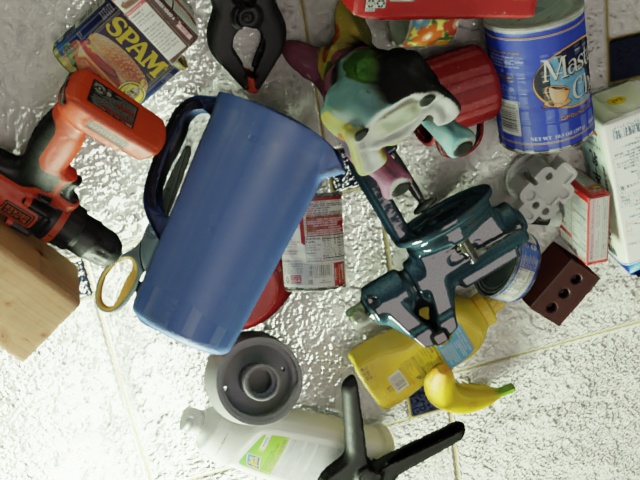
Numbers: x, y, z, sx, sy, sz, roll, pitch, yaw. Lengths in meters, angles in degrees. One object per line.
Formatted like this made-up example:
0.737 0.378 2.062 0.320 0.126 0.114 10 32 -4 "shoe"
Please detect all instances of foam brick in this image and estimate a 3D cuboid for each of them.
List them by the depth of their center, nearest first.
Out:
0.279 0.052 1.263 0.053 0.051 0.078 31 105 -25 "foam brick"

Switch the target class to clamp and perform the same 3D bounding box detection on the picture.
-0.083 -0.227 1.039 0.120 0.039 0.171 3 117 -6 "clamp"
0.049 0.260 1.241 0.164 0.036 0.210 33 100 -19 "clamp"

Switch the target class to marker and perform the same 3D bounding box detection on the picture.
0.220 -0.028 1.227 0.121 0.020 0.020 3 115 -16 "marker"

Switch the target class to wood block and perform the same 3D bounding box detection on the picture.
-0.347 0.016 1.061 0.090 0.091 0.206 -44 118 9 "wood block"

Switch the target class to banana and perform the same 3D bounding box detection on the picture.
0.164 0.177 1.270 0.070 0.037 0.197 -45 149 16 "banana"

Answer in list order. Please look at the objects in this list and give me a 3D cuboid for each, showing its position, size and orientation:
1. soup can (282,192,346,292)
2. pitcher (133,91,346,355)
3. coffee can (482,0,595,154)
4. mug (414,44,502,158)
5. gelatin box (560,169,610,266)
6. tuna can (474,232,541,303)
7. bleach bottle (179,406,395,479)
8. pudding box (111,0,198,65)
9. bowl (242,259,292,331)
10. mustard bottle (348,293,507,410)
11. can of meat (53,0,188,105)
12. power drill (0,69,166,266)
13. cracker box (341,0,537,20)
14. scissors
-0.007 0.001 1.134 0.068 0.068 0.102 -4 93 -13 "soup can"
-0.098 -0.020 1.058 0.144 0.149 0.243 25 91 -30 "pitcher"
0.228 -0.174 1.109 0.102 0.103 0.140 -17 119 -6 "coffee can"
0.138 -0.142 1.108 0.081 0.093 0.117 -20 108 -10 "mug"
0.302 -0.026 1.218 0.030 0.073 0.089 -12 118 -9 "gelatin box"
0.213 0.027 1.215 0.033 0.086 0.086 18 110 -24 "tuna can"
-0.043 0.239 1.268 0.250 0.068 0.103 20 106 -20 "bleach bottle"
-0.156 -0.221 0.980 0.039 0.113 0.090 -40 118 9 "pudding box"
-0.095 0.042 1.160 0.162 0.055 0.162 -6 117 -12 "bowl"
0.134 0.118 1.254 0.191 0.058 0.096 -32 129 2 "mustard bottle"
-0.193 -0.178 1.025 0.084 0.057 0.102 -40 118 10 "can of meat"
-0.233 -0.064 1.038 0.184 0.057 0.188 33 125 -27 "power drill"
0.083 -0.260 0.965 0.164 0.214 0.072 -3 118 -13 "cracker box"
-0.163 0.008 1.126 0.096 0.016 0.202 40 103 7 "scissors"
